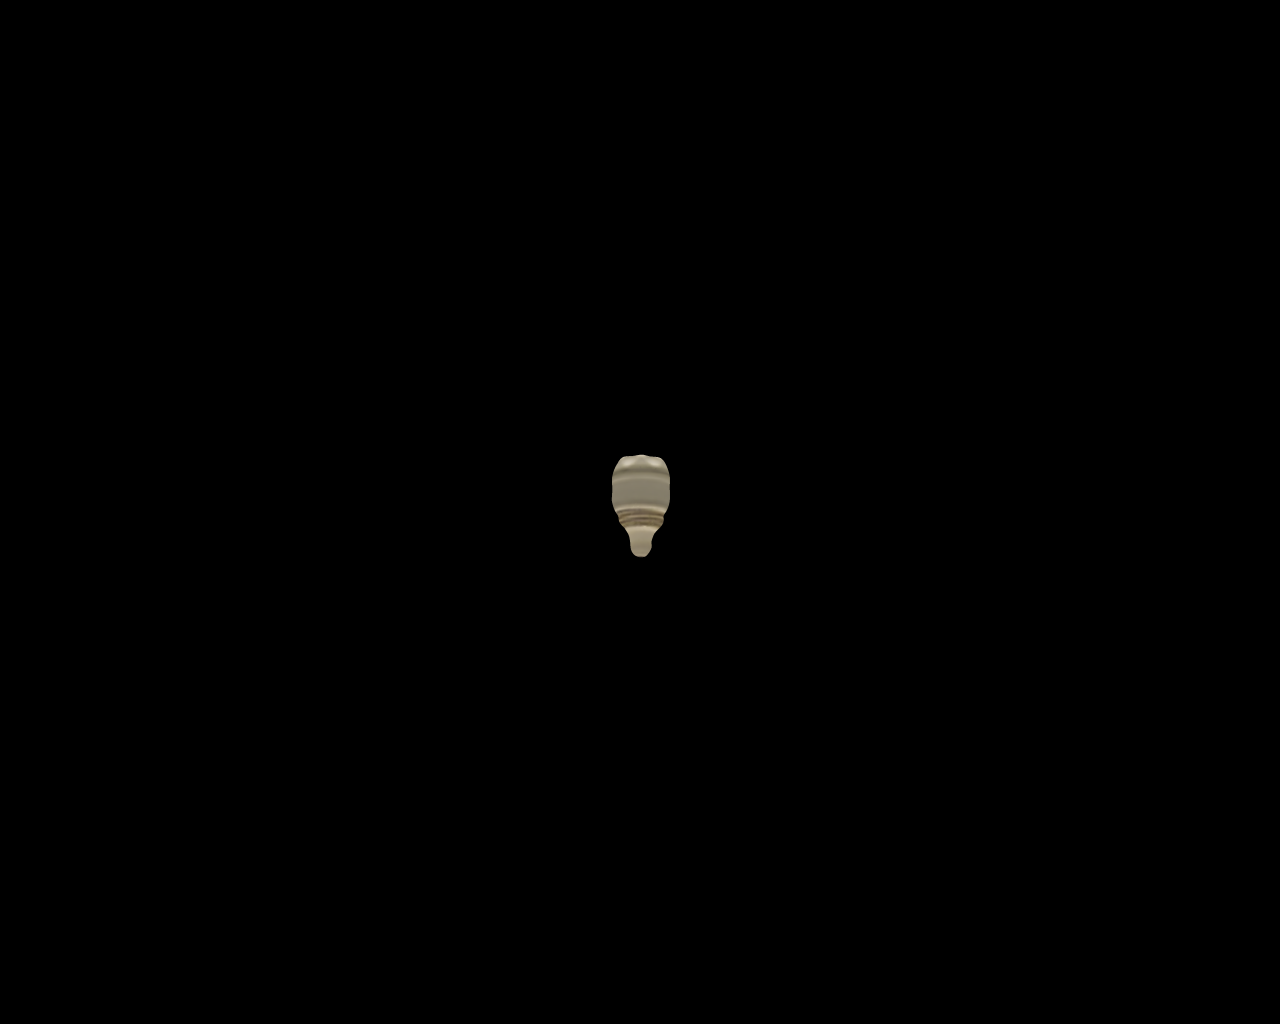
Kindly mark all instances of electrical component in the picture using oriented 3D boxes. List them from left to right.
[{"bbox_3d":[0.001,-0.003,0.650,0.035,0.061,0.035,0,-11,0],"label":"electrical component"}]
